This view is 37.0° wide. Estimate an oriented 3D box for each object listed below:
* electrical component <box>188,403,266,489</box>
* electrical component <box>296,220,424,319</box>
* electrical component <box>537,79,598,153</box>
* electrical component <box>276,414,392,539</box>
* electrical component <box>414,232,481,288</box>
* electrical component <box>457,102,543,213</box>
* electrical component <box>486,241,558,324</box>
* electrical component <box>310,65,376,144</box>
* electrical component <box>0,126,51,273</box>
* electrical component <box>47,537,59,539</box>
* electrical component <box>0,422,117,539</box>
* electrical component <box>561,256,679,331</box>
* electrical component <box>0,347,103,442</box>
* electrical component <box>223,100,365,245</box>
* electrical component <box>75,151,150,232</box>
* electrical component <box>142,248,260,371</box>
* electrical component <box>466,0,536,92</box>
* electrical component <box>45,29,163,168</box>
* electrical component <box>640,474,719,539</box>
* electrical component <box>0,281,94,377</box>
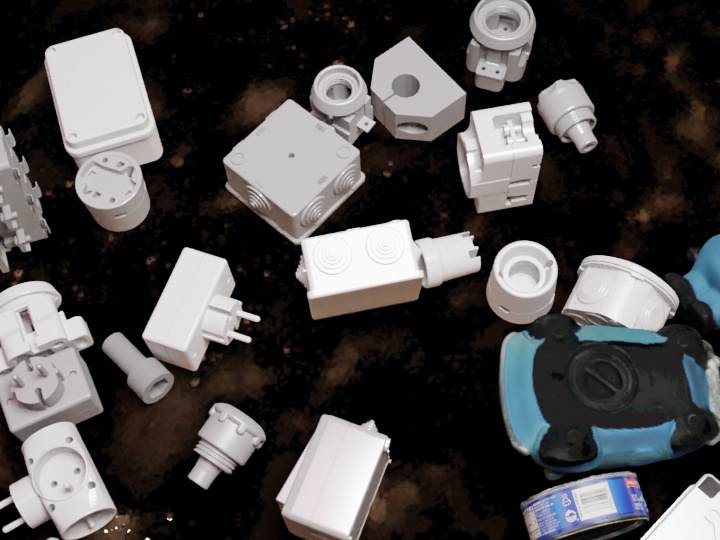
[{"bbox_3d":[-0.105,0.135,0.812,0.048,0.048,0.062,31,76,16],"label":"electrical component"},{"bbox_3d":[0.000,0.000,0.842,0.100,0.099,0.048,-11,77,-3],"label":"electrical component"},{"bbox_3d":[0.183,-0.130,0.926,0.043,0.043,0.062,-21,67,-8],"label":"electrical component"},{"bbox_3d":[-0.017,0.151,0.790,0.061,0.061,0.096,19,67,11],"label":"electrical component"},{"bbox_3d":[0.070,-0.010,0.876,0.046,0.040,0.040,-14,64,-11],"label":"electrical component"},{"bbox_3d":[0.113,-0.090,0.884,0.056,0.089,0.050,-10,64,-2],"label":"electrical component"},{"bbox_3d":[0.130,0.009,0.859,0.055,0.047,0.055,-1,64,2],"label":"electrical component"},{"bbox_3d":[-0.017,-0.145,0.935,0.066,0.055,0.048,33,70,16],"label":"electrical component"},{"bbox_3d":[-0.298,-0.062,0.871,0.063,0.121,0.078,-17,65,-8],"label":"electrical component"},{"bbox_3d":[-0.212,0.245,0.754,0.062,0.061,0.096,-35,68,-13],"label":"electrical component"},{"bbox_3d":[-0.234,0.166,0.802,0.079,0.044,0.077,-29,66,-10],"label":"electrical component"},{"bbox_3d":[0.200,0.028,0.830,0.080,0.080,0.051,26,73,14],"label":"electrical component"},{"bbox_3d":[-0.243,0.090,0.820,0.066,0.076,0.047,-24,66,-9],"label":"electrical component"},{"bbox_3d":[-0.056,-0.085,0.912,0.100,0.048,0.099,38,71,18],"label":"electrical component"},{"bbox_3d":[-0.207,-0.065,0.909,0.055,0.047,0.055,-1,64,2],"label":"electrical component"},{"bbox_3d":[-0.118,0.037,0.857,0.076,0.047,0.083,17,66,11],"label":"electrical component"},{"bbox_3d":[0.126,-0.208,0.958,0.058,0.057,0.078,16,66,10],"label":"electrical component"},{"bbox_3d":[-0.225,-0.147,0.944,0.078,0.057,0.113,-17,65,-6],"label":"electrical component"},{"bbox_3d":[0.245,0.219,0.748,0.109,0.056,0.109,-42,70,-16],"label":"electrical component"},{"bbox_3d":[-0.260,0.046,0.853,0.078,0.058,0.057,-24,68,-8],"label":"electrical component"}]
